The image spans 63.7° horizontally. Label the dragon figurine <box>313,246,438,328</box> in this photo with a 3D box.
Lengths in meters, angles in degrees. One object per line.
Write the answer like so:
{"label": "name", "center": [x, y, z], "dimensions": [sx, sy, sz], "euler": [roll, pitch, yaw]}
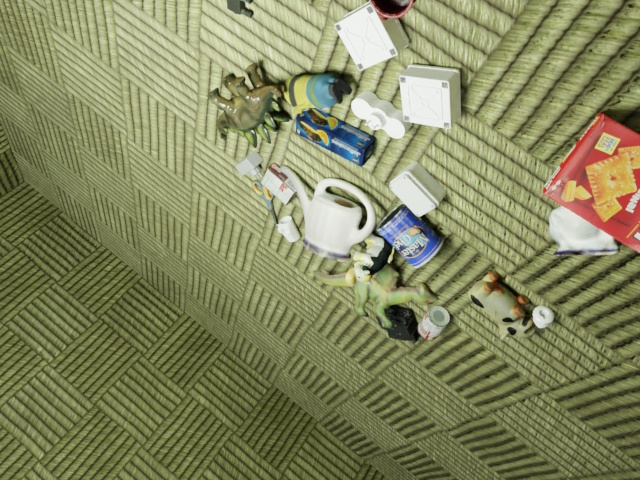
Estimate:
{"label": "dragon figurine", "center": [0.157, 0.114, 1.576], "dimensions": [0.413, 0.124, 0.237], "euler": [26, 127, 21]}

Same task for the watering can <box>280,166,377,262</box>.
{"label": "watering can", "center": [0.004, -0.073, 1.448], "dimensions": [0.350, 0.104, 0.222], "euler": [25, 108, 33]}

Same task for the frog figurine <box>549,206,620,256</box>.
{"label": "frog figurine", "center": [0.509, -0.052, 0.988], "dimensions": [0.137, 0.123, 0.159], "euler": [-3, 91, 55]}
